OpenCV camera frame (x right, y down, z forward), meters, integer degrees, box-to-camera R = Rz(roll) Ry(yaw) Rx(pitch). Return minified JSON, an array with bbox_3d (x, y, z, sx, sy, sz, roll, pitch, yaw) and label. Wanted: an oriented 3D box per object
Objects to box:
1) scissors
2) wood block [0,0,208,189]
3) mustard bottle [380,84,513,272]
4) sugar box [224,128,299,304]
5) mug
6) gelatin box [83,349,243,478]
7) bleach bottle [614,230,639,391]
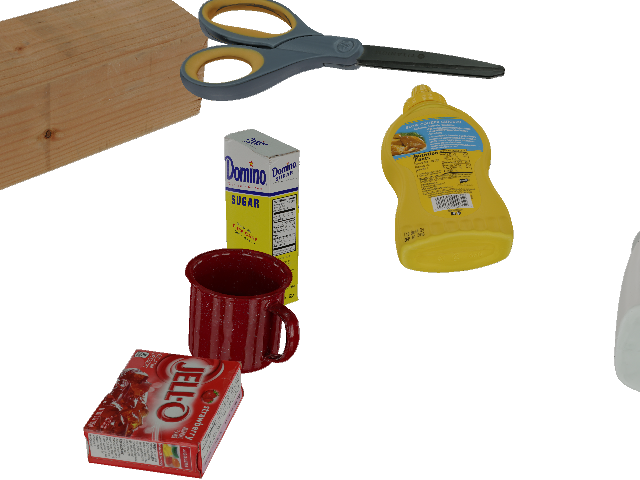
[{"bbox_3d":[-0.001,-0.103,0.646,0.202,0.096,0.016,24,-30,26],"label":"scissors"},{"bbox_3d":[-0.199,-0.127,0.855,0.090,0.091,0.205,38,46,28],"label":"wood block"},{"bbox_3d":[0.103,-0.064,0.932,0.096,0.191,0.058,-7,-37,-1],"label":"mustard bottle"},{"bbox_3d":[-0.064,-0.023,1.154,0.048,0.176,0.093,-18,29,-32],"label":"sugar box"},{"bbox_3d":[-0.065,0.067,0.932,0.117,0.081,0.093,23,31,32],"label":"mug"},{"bbox_3d":[-0.095,0.105,0.662,0.073,0.030,0.089,6,29,13],"label":"gelatin box"},{"bbox_3d":[0.268,0.034,0.757,0.103,0.068,0.250,10,21,17],"label":"bleach bottle"}]
